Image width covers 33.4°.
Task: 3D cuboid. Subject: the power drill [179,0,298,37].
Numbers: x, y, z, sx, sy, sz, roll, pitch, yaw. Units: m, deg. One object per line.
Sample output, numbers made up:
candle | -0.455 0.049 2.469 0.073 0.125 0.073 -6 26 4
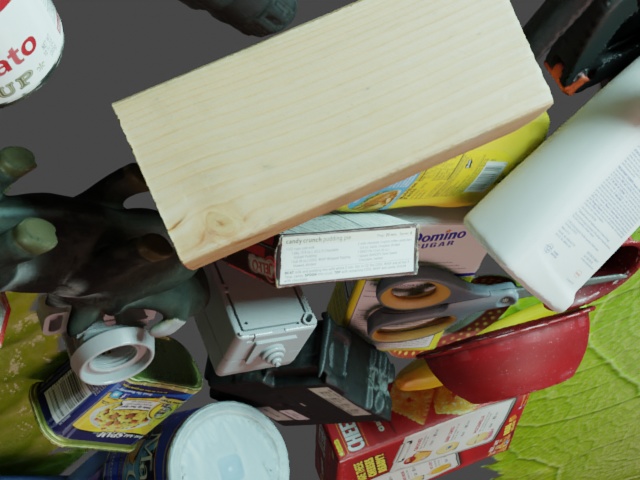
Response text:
power drill | -0.012 -0.175 0.448 0.188 0.057 0.184 -37 152 17

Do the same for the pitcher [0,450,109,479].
pitcher | -0.201 0.259 0.944 0.145 0.149 0.242 -25 152 33

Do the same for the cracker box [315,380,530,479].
cracker box | 0.103 0.197 1.121 0.213 0.072 0.164 -18 149 -12

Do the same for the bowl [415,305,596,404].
bowl | 0.168 0.104 0.928 0.162 0.055 0.162 -16 175 -2

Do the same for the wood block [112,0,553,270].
wood block | 0.006 -0.066 0.577 0.206 0.091 0.090 -24 178 -4

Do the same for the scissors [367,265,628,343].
scissors | 0.127 0.034 0.799 0.202 0.016 0.096 -18 143 9

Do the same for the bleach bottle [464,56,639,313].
bleach bottle | 0.213 -0.069 0.689 0.251 0.068 0.102 -45 140 10

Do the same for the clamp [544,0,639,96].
clamp | 0.222 -0.171 0.655 0.210 0.036 0.164 -38 149 21

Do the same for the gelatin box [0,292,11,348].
gelatin box | -0.232 0.056 0.634 0.089 0.073 0.030 -21 106 -6

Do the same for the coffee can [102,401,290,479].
coffee can | -0.103 0.188 0.863 0.102 0.103 0.141 -5 170 -33

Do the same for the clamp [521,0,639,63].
clamp | 0.177 -0.146 0.596 0.120 0.039 0.172 13 127 0

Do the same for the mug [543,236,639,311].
mug | 0.210 0.003 0.879 0.093 0.081 0.117 -34 149 14

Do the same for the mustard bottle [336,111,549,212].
mustard bottle | 0.049 -0.057 0.682 0.191 0.058 0.096 -5 149 -33

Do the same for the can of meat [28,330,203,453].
can of meat | -0.151 0.111 0.800 0.084 0.057 0.101 -40 148 20

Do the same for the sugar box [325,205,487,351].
sugar box | 0.067 0.024 0.826 0.093 0.048 0.176 1 141 -14

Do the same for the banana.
banana | 0.164 0.101 1.044 0.198 0.037 0.069 -26 157 3

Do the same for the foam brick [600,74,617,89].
foam brick | 0.235 -0.103 0.760 0.053 0.051 0.078 -30 150 6

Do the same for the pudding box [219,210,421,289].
pudding box | -0.005 0.001 0.702 0.113 0.090 0.039 -6 107 -33

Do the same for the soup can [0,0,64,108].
soup can | -0.152 -0.108 0.436 0.068 0.068 0.102 -23 152 -5
